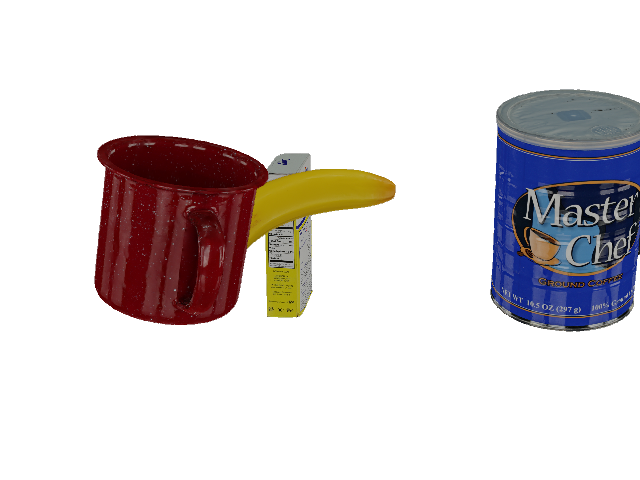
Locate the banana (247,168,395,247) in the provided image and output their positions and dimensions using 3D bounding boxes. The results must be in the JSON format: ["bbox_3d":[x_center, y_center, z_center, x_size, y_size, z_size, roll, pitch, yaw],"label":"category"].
[{"bbox_3d":[-0.029,-0.019,0.870,0.197,0.069,0.037,-32,-10,-26],"label":"banana"}]

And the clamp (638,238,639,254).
[{"bbox_3d":[0.268,0.009,1.093,0.120,0.039,0.171,29,52,32],"label":"clamp"}]

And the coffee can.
[{"bbox_3d":[0.172,-0.023,0.743,0.103,0.140,0.103,-2,26,1],"label":"coffee can"}]

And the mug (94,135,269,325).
[{"bbox_3d":[-0.075,-0.001,0.579,0.093,0.081,0.117,0,22,-26],"label":"mug"}]

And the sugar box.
[{"bbox_3d":[-0.038,-0.007,1.251,0.048,0.176,0.093,0,19,9],"label":"sugar box"}]
